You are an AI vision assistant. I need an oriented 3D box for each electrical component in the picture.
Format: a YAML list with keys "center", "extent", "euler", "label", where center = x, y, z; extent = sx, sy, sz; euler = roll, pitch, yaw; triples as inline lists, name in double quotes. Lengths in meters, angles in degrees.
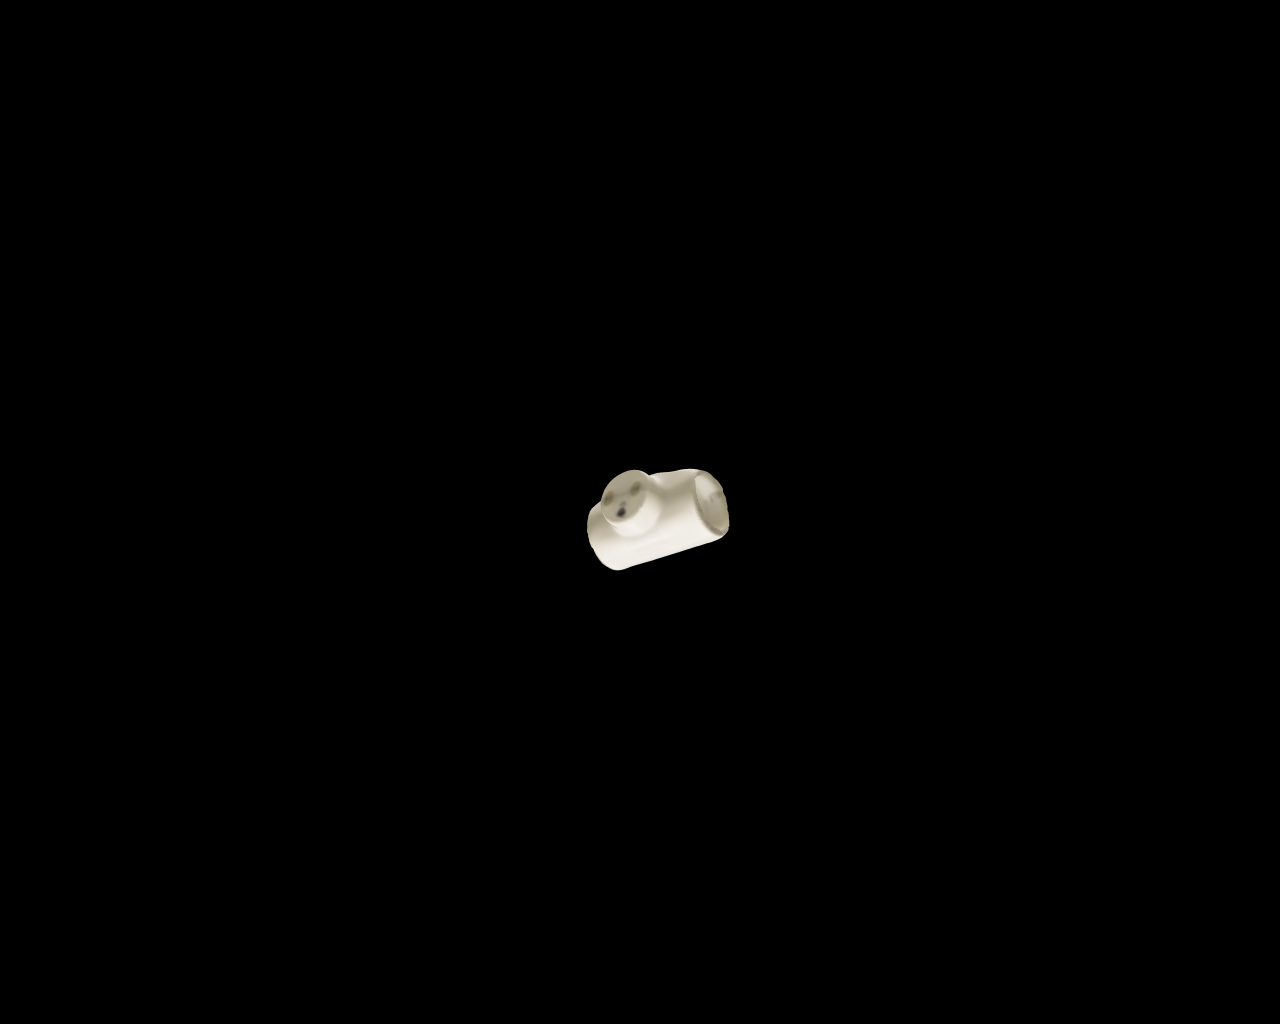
- center: [0.001, -0.003, 0.650]
  extent: [0.077, 0.043, 0.079]
  euler: [-19, -36, 29]
  label: "electrical component"
